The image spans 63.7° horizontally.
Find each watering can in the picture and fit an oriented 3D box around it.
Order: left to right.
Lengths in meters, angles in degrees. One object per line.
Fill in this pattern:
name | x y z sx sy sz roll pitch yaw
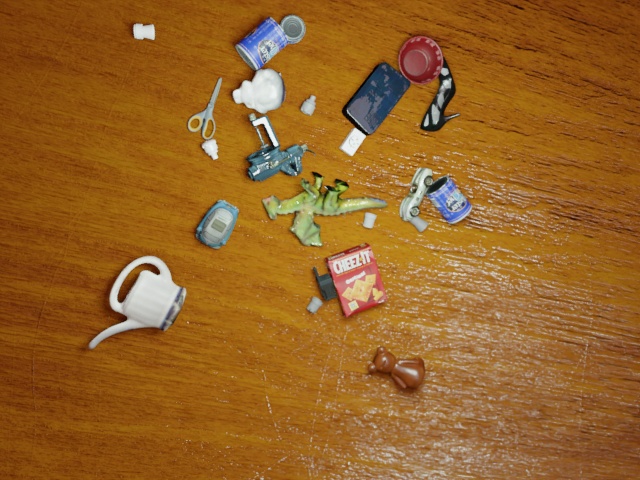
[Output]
watering can | -0.573 0.225 1.652 0.223 0.104 0.348 28 90 -14

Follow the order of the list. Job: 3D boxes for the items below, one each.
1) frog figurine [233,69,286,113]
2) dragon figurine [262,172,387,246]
frog figurine | -0.195 -0.475 1.641 0.160 0.125 0.134 -7 126 -21
dragon figurine | 0.005 -0.088 1.756 0.409 0.124 0.239 19 111 -12
